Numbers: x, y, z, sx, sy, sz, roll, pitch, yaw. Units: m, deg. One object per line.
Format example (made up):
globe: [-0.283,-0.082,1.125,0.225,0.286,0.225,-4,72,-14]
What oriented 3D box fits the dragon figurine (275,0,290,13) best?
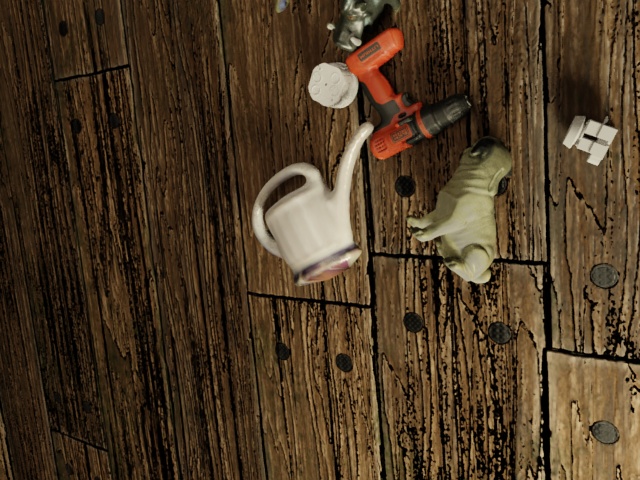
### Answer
dragon figurine: [-0.021,-0.623,0.874,0.404,0.122,0.247,-49,56,27]

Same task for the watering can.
watering can: [0.003,-0.047,0.940,0.343,0.105,0.225,-30,84,39]
